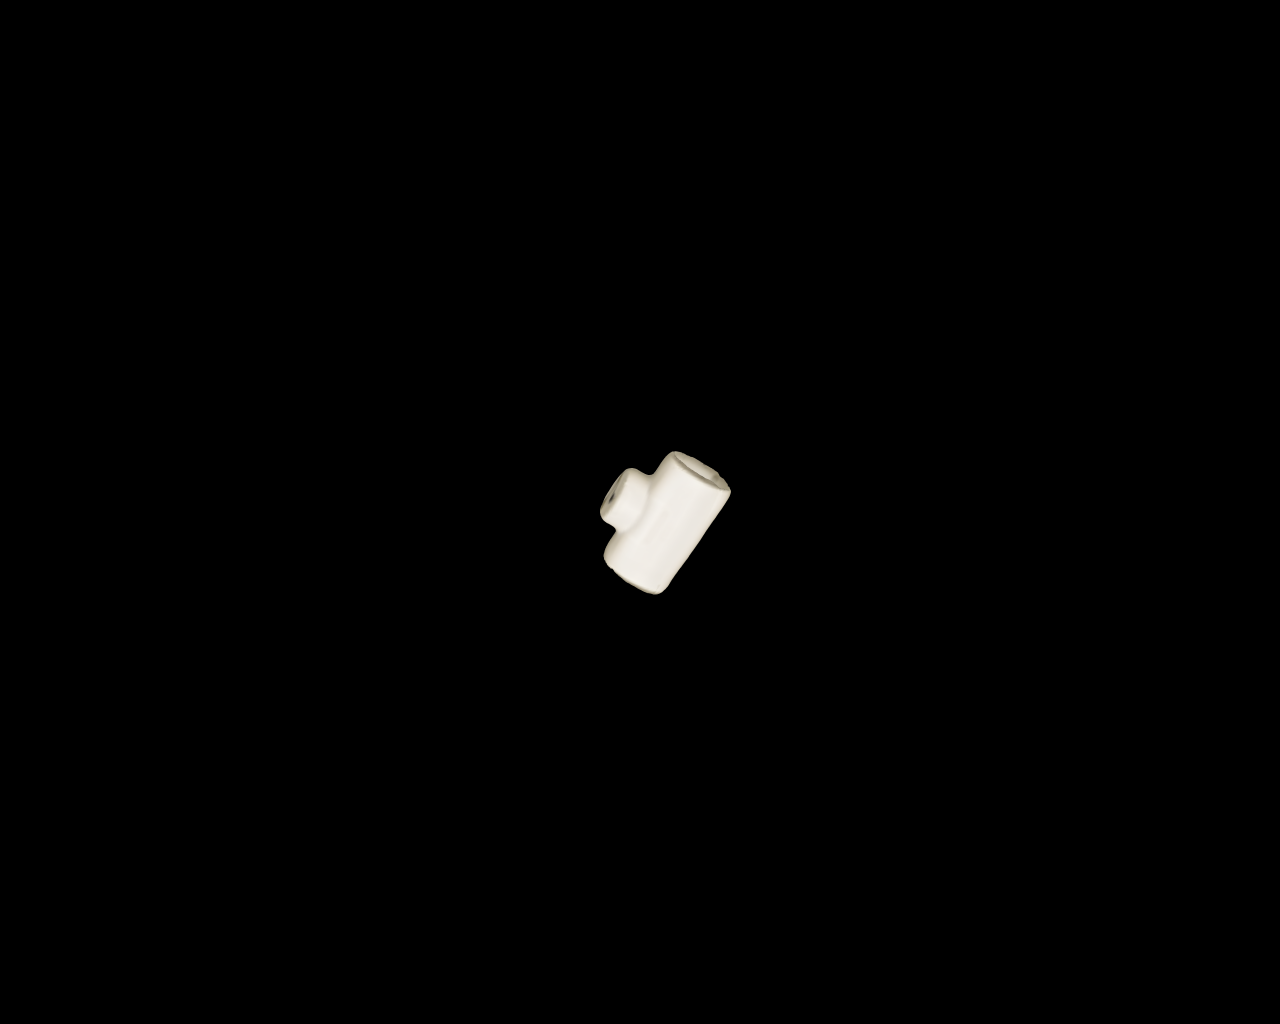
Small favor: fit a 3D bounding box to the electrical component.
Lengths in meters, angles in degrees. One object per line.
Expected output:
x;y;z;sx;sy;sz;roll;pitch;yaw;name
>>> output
0.001;-0.003;0.650;0.079;0.077;0.043;30;16;-9;electrical component
